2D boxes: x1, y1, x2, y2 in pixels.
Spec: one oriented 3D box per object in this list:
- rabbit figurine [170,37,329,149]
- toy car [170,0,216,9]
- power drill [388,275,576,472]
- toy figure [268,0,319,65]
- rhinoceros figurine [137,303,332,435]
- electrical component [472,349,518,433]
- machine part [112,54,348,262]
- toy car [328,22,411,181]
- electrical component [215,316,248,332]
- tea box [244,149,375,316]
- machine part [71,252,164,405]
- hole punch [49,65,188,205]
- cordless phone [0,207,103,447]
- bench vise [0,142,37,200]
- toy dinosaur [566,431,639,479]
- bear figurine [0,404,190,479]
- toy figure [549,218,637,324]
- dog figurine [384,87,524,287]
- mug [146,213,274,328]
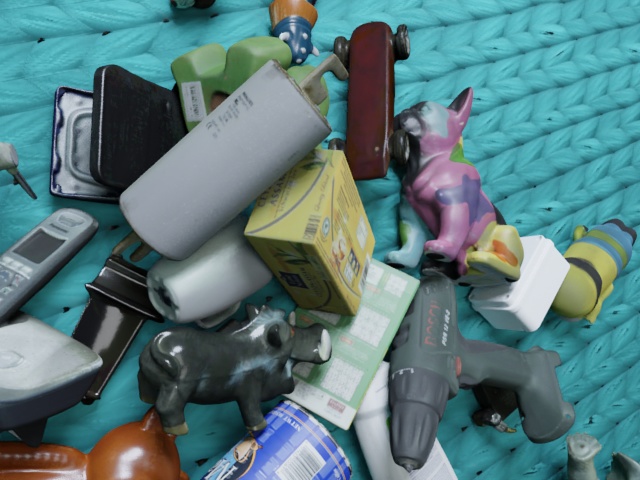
[{"bbox_3d":[-0.039,-0.129,0.551,0.170,0.121,0.159,-29,109,-50],"label":"rabbit figurine"},{"bbox_3d":[-0.091,-0.322,0.577,0.056,0.073,0.202,44,68,-18],"label":"toy car"},{"bbox_3d":[0.167,0.158,0.587,0.207,0.086,0.232,17,46,-10],"label":"power drill"},{"bbox_3d":[-0.026,-0.271,0.611,0.064,0.058,0.154,8,85,-18],"label":"toy figure"},{"bbox_3d":[-0.073,0.109,0.492,0.190,0.073,0.112,4,101,-40],"label":"rhinoceros figurine"},{"bbox_3d":[0.235,0.194,0.679,0.102,0.045,0.078,-22,95,-26],"label":"electrical component"},{"bbox_3d":[-0.076,-0.063,0.438,0.243,0.079,0.079,-39,102,9],"label":"machine part"},{"bbox_3d":[0.058,-0.157,0.609,0.089,0.053,0.202,-4,71,17],"label":"toy car"},{"bbox_3d":[-0.086,0.118,0.553,0.094,0.021,0.063,-41,101,-24],"label":"electrical component"},{"bbox_3d":[-0.001,-0.002,0.523,0.169,0.068,0.098,62,40,-55],"label":"tea box"},{"bbox_3d":[-0.196,0.085,0.498,0.084,0.039,0.139,35,69,-22],"label":"machine part"},{"bbox_3d":[-0.186,-0.089,0.507,0.115,0.092,0.142,13,72,-57],"label":"hole punch"},{"bbox_3d":[-0.227,0.057,0.444,0.147,0.088,0.184,19,56,21],"label":"cordless phone"},{"bbox_3d":[-0.346,-0.017,0.390,0.241,0.129,0.223,-13,78,-13],"label":"bench vise"},{"bbox_3d":[0.311,0.387,0.654,0.405,0.131,0.192,-38,119,-12],"label":"toy dinosaur"},{"bbox_3d":[-0.200,0.218,0.434,0.196,0.132,0.120,-3,108,-21],"label":"bear figurine"},{"bbox_3d":[0.367,0.034,0.737,0.180,0.082,0.089,-40,131,-21],"label":"toy figure"},{"bbox_3d":[0.163,-0.066,0.647,0.191,0.108,0.219,16,75,-22],"label":"dog figurine"},{"bbox_3d":[-0.109,0.039,0.514,0.081,0.109,0.107,33,41,26],"label":"mug"}]
